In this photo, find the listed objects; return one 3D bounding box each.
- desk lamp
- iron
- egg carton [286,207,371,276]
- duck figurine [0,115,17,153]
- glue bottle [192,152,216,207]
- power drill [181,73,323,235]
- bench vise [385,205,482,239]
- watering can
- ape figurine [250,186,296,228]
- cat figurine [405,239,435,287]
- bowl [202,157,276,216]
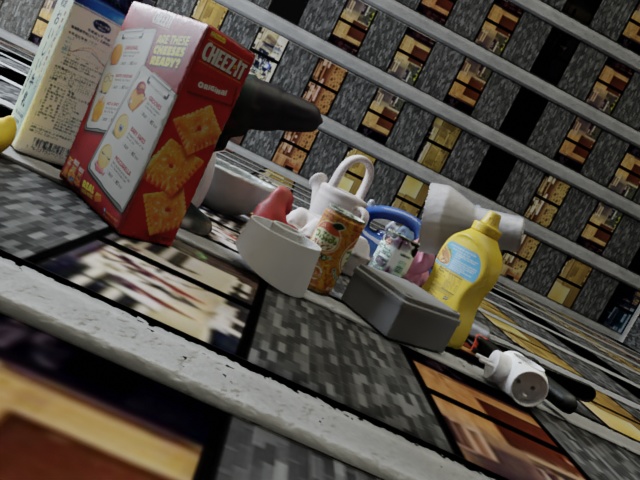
[{"bbox_3d":[0.236,0.031,0.968,0.203,0.213,0.118,28,7,12],"label":"desk lamp"},{"bbox_3d":[0.134,-0.011,1.200,0.258,0.141,0.118,26,7,-3],"label":"iron"},{"bbox_3d":[0.009,0.003,0.934,0.151,0.069,0.107,20,10,-44],"label":"egg carton"},{"bbox_3d":[-0.361,-0.144,0.587,0.105,0.086,0.077,21,9,-38],"label":"duck figurine"},{"bbox_3d":[-0.180,-0.138,0.849,0.078,0.173,0.037,27,7,3],"label":"glue bottle"},{"bbox_3d":[-0.138,-0.119,0.718,0.230,0.208,0.075,25,7,-10],"label":"power drill"},{"bbox_3d":[0.261,-0.005,1.297,0.208,0.220,0.121,24,7,-17],"label":"bench vise"},{"bbox_3d":[0.035,-0.077,1.101,0.172,0.194,0.101,30,8,24],"label":"watering can"},{"bbox_3d":[-0.067,-0.035,0.845,0.077,0.092,0.076,32,9,40],"label":"ape figurine"},{"bbox_3d":[0.185,0.044,1.079,0.067,0.118,0.128,30,8,27],"label":"cat figurine"},{"bbox_3d":[-0.161,-0.087,0.957,0.167,0.075,0.167,26,7,-3],"label":"bowl"}]
